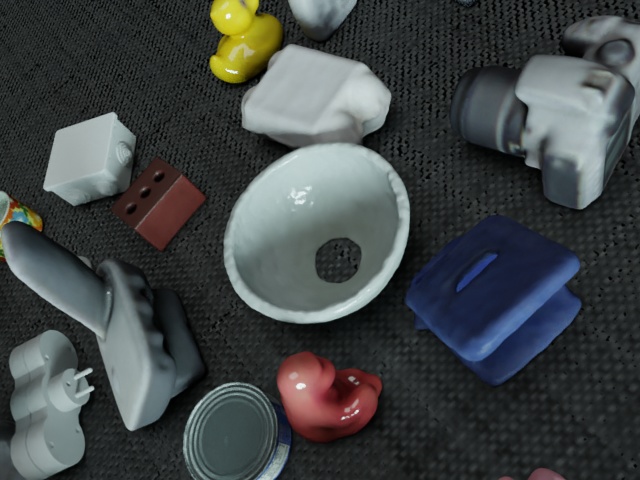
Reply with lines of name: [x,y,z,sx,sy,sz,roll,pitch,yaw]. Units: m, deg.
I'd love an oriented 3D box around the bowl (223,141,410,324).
bowl: [0.005,0.002,0.501,0.167,0.075,0.167,-10,60,19]

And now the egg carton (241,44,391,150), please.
egg carton: [-0.006,-0.136,0.582,0.149,0.070,0.107,25,76,32]

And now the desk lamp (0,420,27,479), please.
desk lamp: [-0.338,0.174,0.474,0.117,0.214,0.203,12,69,28]

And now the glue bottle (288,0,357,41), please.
glue bottle: [-0.016,-0.301,0.611,0.037,0.174,0.078,32,80,33]

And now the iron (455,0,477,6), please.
iron: [0.137,-0.393,0.613,0.118,0.142,0.258,-11,60,18]

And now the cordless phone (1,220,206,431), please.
cordless phone: [-0.192,0.071,0.483,0.094,0.186,0.147,-38,55,1]

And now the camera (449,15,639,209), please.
camera: [0.186,-0.120,0.471,0.136,0.101,0.143,23,75,32]

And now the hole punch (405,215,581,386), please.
hole punch: [0.121,0.037,0.421,0.109,0.091,0.100,-43,55,-2]

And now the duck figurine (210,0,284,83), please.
duck figurine: [-0.098,-0.245,0.670,0.077,0.086,0.105,31,79,33]

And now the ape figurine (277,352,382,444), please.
ape figurine: [-0.002,0.112,0.434,0.076,0.092,0.077,-44,55,-3]

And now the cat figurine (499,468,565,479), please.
cat figurine: [0.137,0.190,0.317,0.067,0.118,0.127,-32,56,5]
